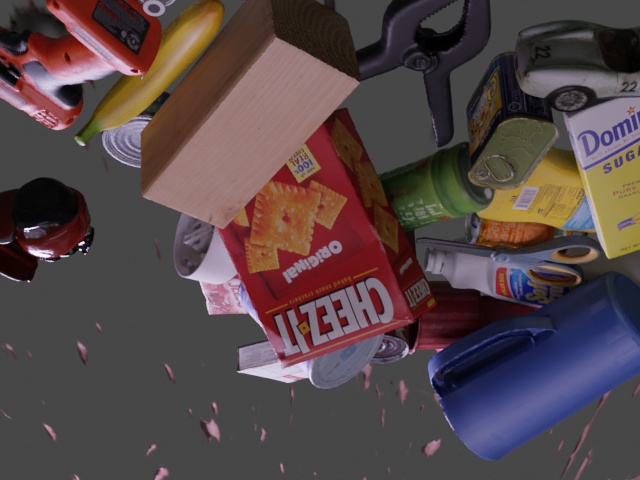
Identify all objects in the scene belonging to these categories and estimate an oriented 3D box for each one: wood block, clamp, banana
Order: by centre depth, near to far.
[{"bbox_3d":[-0.066,-0.116,0.937,0.090,0.090,0.206,22,130,-31],"label":"wood block"},{"bbox_3d":[0.077,-0.167,0.939,0.164,0.036,0.210,11,143,-14],"label":"clamp"},{"bbox_3d":[-0.140,-0.152,0.939,0.037,0.069,0.198,39,123,-19],"label":"banana"}]

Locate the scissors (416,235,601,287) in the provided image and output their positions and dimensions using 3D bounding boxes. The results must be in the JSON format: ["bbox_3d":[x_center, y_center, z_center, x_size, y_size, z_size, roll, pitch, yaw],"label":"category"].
[{"bbox_3d":[0.208,0.008,1.116,0.201,0.016,0.096,19,142,-27],"label":"scissors"}]

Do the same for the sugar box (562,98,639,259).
[{"bbox_3d":[0.295,-0.071,1.015,0.093,0.048,0.176,-20,126,10],"label":"sugar box"}]

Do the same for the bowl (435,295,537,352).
[{"bbox_3d":[0.216,0.134,1.373,0.162,0.055,0.162,0,146,0],"label":"bowl"}]

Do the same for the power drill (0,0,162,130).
[{"bbox_3d":[-0.238,-0.172,0.891,0.188,0.057,0.184,-11,145,43],"label":"power drill"}]

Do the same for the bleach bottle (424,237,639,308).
[{"bbox_3d":[0.244,0.039,1.226,0.250,0.068,0.103,6,143,-4],"label":"bleach bottle"}]

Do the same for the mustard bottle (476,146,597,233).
[{"bbox_3d":[0.261,-0.051,1.091,0.191,0.058,0.096,9,135,-13],"label":"mustard bottle"}]

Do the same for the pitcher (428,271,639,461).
[{"bbox_3d":[0.249,0.133,1.184,0.243,0.145,0.149,-37,173,29],"label":"pitcher"}]

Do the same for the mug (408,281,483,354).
[{"bbox_3d":[0.144,0.093,1.290,0.081,0.093,0.117,0,163,-9],"label":"mug"}]

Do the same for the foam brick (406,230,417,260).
[{"bbox_3d":[0.063,0.011,1.193,0.078,0.051,0.053,7,145,-10],"label":"foam brick"}]

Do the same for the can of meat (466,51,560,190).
[{"bbox_3d":[0.173,-0.110,0.981,0.057,0.084,0.102,8,145,-12],"label":"can of meat"}]

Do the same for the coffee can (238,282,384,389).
[{"bbox_3d":[-0.011,0.082,1.192,0.102,0.140,0.103,-29,143,-25],"label":"coffee can"}]

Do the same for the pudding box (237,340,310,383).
[{"bbox_3d":[-0.040,0.155,1.395,0.089,0.039,0.114,19,152,-39],"label":"pudding box"}]

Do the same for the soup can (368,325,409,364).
[{"bbox_3d":[0.069,0.085,1.258,0.068,0.102,0.068,0,146,0],"label":"soup can"}]

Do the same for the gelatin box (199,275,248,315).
[{"bbox_3d":[-0.103,0.057,1.283,0.073,0.030,0.089,-2,147,3],"label":"gelatin box"}]

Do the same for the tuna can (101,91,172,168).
[{"bbox_3d":[-0.168,-0.107,1.034,0.086,0.033,0.086,0,147,0],"label":"tuna can"}]

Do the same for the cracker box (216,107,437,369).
[{"bbox_3d":[-0.007,0.001,1.049,0.164,0.214,0.072,-23,-178,31],"label":"cracker box"}]
